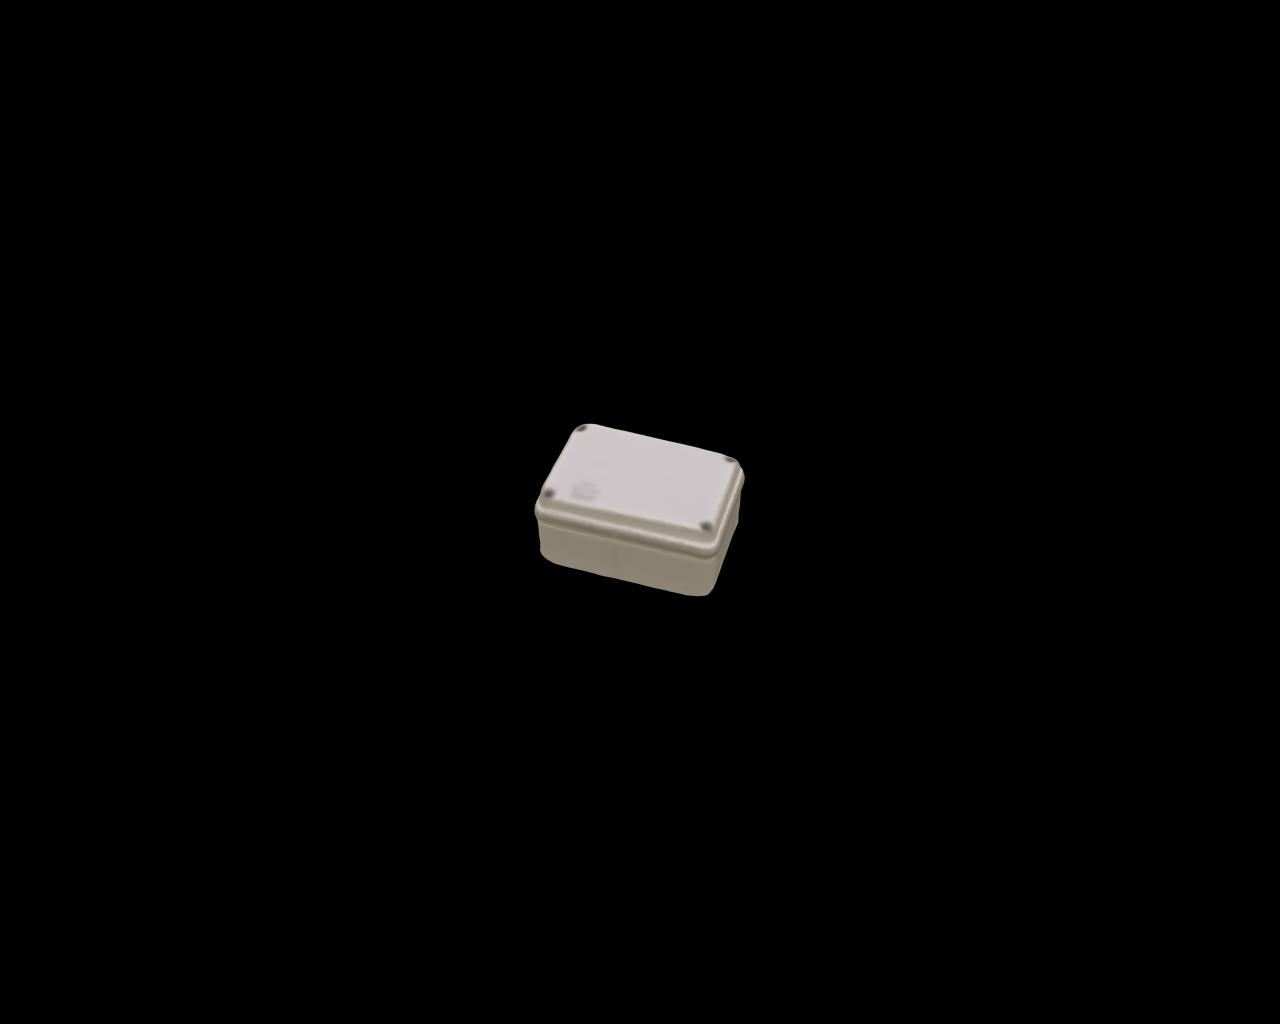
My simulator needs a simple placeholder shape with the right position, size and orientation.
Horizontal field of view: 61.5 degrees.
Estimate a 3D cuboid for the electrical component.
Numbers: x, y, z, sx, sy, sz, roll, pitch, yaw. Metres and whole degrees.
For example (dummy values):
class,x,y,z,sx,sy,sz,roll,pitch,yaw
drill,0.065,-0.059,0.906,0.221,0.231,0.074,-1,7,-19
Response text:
class,x,y,z,sx,sy,sz,roll,pitch,yaw
electrical component,0.001,-0.003,0.650,0.113,0.057,0.078,13,47,12
